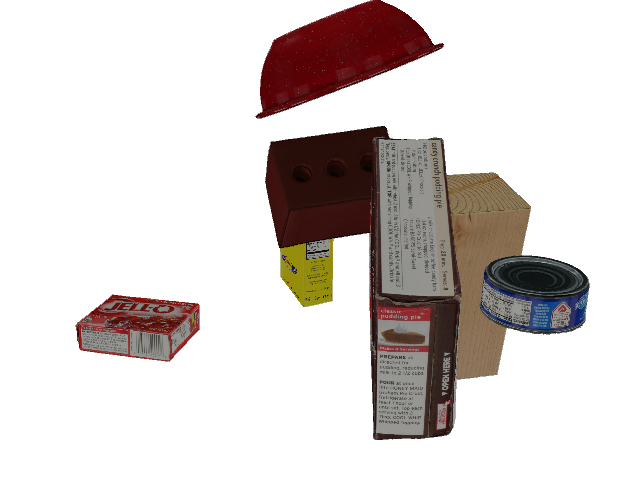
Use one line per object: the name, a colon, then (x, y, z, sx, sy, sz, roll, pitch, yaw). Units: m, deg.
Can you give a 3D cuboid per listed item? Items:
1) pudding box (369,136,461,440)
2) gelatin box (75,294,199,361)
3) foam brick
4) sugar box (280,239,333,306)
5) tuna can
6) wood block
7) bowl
pudding box: (0.041, 0.020, 0.488, 0.039, 0.090, 0.113, -2, 40, 1)
gelatin box: (-0.162, 0.076, 0.952, 0.089, 0.030, 0.073, 6, 19, 14)
foam brick: (0.007, -0.034, 0.683, 0.078, 0.053, 0.051, -10, -25, -11)
sugar box: (-0.018, -0.019, 1.288, 0.048, 0.176, 0.093, -11, 25, -18)
tuna can: (0.174, 0.042, 0.866, 0.086, 0.034, 0.086, 2, 21, -1)
wood block: (0.150, 0.040, 1.147, 0.090, 0.206, 0.090, -4, 29, -17)
bowl: (0.014, -0.151, 0.858, 0.162, 0.055, 0.162, -21, 8, 3)
